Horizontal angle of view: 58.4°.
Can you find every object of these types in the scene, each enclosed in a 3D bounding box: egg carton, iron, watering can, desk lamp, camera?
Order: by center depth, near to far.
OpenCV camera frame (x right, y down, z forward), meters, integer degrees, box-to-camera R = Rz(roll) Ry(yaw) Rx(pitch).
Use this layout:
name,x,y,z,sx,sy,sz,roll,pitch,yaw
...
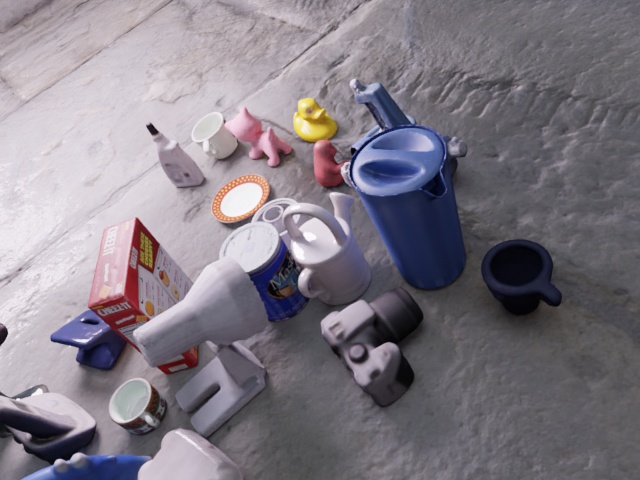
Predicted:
name,x,y,z,sx,sy,sz,roll,pitch,yaw
egg carton,-0.176,0.329,0.783,0.149,0.070,0.107,19,61,36
iron,-0.376,0.363,0.798,0.258,0.142,0.118,-36,46,-8
camera,0.084,0.133,0.810,0.137,0.101,0.142,-36,46,-7
desk lamp,-0.156,0.151,0.827,0.203,0.214,0.117,-41,47,-12
watering can,0.006,0.003,0.894,0.100,0.195,0.173,-11,48,17

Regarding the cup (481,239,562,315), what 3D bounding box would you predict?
name,x,y,z,sx,sy,sz,roll,pitch,yaw
cup,0.281,0.067,0.779,0.092,0.095,0.117,-38,46,-9

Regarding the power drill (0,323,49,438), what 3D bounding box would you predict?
name,x,y,z,sx,sy,sz,roll,pitch,yaw
power drill,-0.556,0.239,0.944,0.229,0.209,0.075,-27,45,2

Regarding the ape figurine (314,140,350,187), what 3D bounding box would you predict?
name,x,y,z,sx,sy,sz,roll,pitch,yaw
ape figurine,0.017,-0.153,1.098,0.076,0.092,0.077,-33,45,-4

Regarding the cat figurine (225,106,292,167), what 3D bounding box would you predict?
name,x,y,z,sx,sy,sz,roll,pitch,yaw
cat figurine,-0.136,-0.228,1.218,0.127,0.118,0.067,22,63,38

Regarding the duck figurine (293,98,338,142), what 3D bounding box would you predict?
name,x,y,z,sx,sy,sz,roll,pitch,yaw
duck figurine,-0.020,-0.264,1.216,0.104,0.086,0.077,22,63,37

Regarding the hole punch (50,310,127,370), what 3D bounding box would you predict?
name,x,y,z,sx,sy,sz,roll,pitch,yaw
hole punch,-0.404,0.164,1.021,0.108,0.091,0.101,4,54,28

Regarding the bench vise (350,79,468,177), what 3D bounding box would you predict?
name,x,y,z,sx,sy,sz,roll,pitch,yaw
bench vise,0.144,-0.190,0.980,0.206,0.220,0.121,-5,50,22

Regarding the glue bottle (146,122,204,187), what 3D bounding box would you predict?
name,x,y,z,sx,sy,sz,roll,pitch,yaw
glue bottle,-0.320,-0.184,1.228,0.078,0.174,0.037,-1,51,25

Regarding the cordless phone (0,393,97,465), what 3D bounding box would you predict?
name,x,y,z,sx,sy,sz,roll,pitch,yaw
cordless phone,-0.453,0.267,0.888,0.147,0.185,0.094,15,59,35
